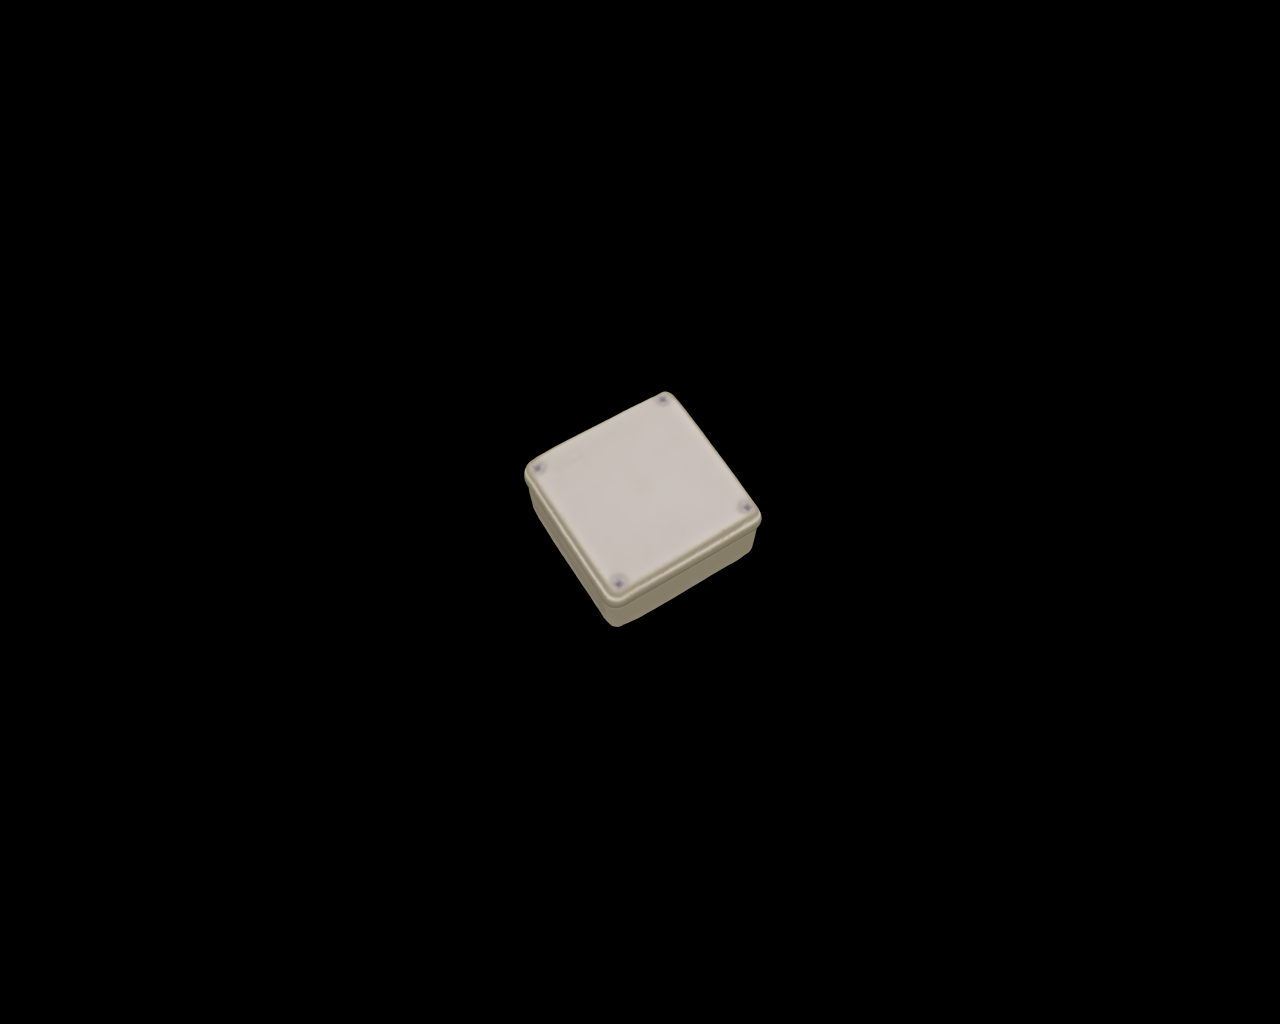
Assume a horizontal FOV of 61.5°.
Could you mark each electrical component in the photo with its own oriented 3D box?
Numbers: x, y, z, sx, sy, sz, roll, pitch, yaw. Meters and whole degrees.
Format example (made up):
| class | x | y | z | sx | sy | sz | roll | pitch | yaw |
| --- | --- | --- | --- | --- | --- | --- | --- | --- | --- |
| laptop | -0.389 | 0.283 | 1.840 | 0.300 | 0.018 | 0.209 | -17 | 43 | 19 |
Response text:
| class | x | y | z | sx | sy | sz | roll | pitch | yaw |
| --- | --- | --- | --- | --- | --- | --- | --- | --- | --- |
| electrical component | 0.001 | -0.003 | 0.650 | 0.109 | 0.109 | 0.056 | -29 | -24 | -14 |
